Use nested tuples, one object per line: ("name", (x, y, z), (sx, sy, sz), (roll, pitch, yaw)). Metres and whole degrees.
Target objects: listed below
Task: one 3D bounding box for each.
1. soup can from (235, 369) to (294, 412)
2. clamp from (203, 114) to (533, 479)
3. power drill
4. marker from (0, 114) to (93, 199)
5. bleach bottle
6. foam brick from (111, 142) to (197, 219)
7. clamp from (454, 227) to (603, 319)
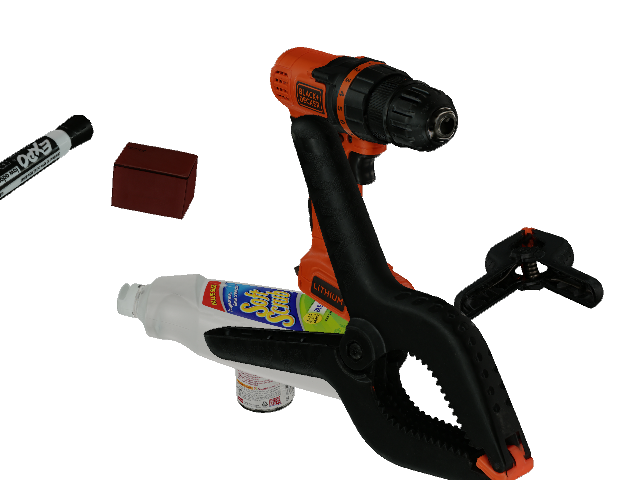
("soup can", (-0.064, 0.134, 1.208), (0.068, 0.102, 0.068), (-1, 24, 0))
("clamp", (0.028, 0.043, 0.556), (0.210, 0.165, 0.036), (35, 32, 31))
("power drill", (0.032, -0.035, 0.747), (0.057, 0.188, 0.185), (-15, 26, -28))
("marker", (-0.177, -0.049, 0.653), (0.020, 0.020, 0.121), (0, 27, 26))
("bleach bottle", (-0.061, 0.079, 0.939), (0.251, 0.068, 0.102), (10, 28, 12))
("foam brick", (-0.170, -0.062, 1.100), (0.078, 0.051, 0.053), (11, 31, 3))
("clamp", (0.193, 0.026, 0.936), (0.120, 0.039, 0.171), (2, 22, 21))
